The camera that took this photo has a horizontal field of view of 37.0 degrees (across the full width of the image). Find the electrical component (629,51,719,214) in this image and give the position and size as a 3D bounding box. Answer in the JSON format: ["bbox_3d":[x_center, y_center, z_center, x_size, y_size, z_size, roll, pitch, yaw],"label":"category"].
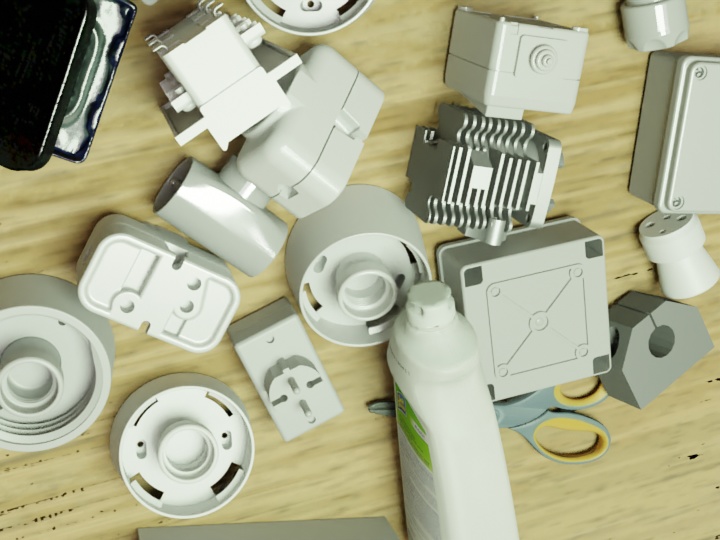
[{"bbox_3d":[0.258,-0.097,0.764,0.109,0.056,0.108,0,108,-16],"label":"electrical component"}]

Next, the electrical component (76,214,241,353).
[{"bbox_3d":[-0.130,0.007,0.686,0.095,0.059,0.053,25,100,-22],"label":"electrical component"}]

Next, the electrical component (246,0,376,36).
[{"bbox_3d":[-0.030,-0.192,0.659,0.099,0.064,0.099,0,109,-1],"label":"electrical component"}]

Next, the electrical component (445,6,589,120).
[{"bbox_3d":[0.100,-0.130,0.685,0.062,0.096,0.061,3,108,-17],"label":"electrical component"}]

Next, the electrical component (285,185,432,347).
[{"bbox_3d":[0.000,0.000,0.732,0.099,0.064,0.099,-6,122,-9],"label":"electrical component"}]

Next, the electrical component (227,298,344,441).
[{"bbox_3d":[-0.046,0.074,0.723,0.047,0.075,0.083,-27,113,-6],"label":"electrical component"}]

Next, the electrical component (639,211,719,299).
[{"bbox_3d":[0.235,-0.013,0.792,0.045,0.045,0.055,-31,113,-4],"label":"electrical component"}]

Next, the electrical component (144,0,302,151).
[{"bbox_3d":[-0.086,-0.117,0.623,0.079,0.121,0.063,-35,111,-2],"label":"electrical component"}]

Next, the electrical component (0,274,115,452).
[{"bbox_3d":[-0.209,0.063,0.681,0.108,0.060,0.108,-5,109,-14],"label":"electrical component"}]

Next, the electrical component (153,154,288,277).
[{"bbox_3d":[-0.078,-0.048,0.690,0.077,0.044,0.079,35,96,-23],"label":"electrical component"}]

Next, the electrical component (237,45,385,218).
[{"bbox_3d":[-0.033,-0.089,0.665,0.059,0.054,0.095,37,57,-23],"label":"electrical component"}]

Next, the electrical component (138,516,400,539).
[{"bbox_3d":[-0.058,0.227,0.753,0.186,0.105,0.060,1,103,-16],"label":"electrical component"}]

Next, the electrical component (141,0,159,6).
[{"bbox_3d":[-0.125,-0.206,0.601,0.062,0.061,0.096,-28,119,34],"label":"electrical component"}]

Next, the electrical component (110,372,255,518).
[{"bbox_3d":[-0.121,0.120,0.738,0.099,0.064,0.099,-1,94,-15],"label":"electrical component"}]

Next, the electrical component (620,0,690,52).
[{"bbox_3d":[0.197,-0.181,0.725,0.043,0.043,0.062,-19,111,-9],"label":"electrical component"}]

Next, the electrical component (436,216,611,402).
[{"bbox_3d":[0.117,0.028,0.765,0.109,0.056,0.108,-13,111,-11],"label":"electrical component"}]
